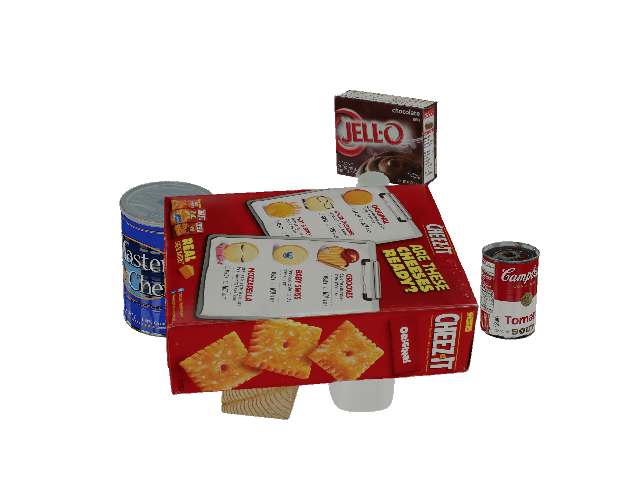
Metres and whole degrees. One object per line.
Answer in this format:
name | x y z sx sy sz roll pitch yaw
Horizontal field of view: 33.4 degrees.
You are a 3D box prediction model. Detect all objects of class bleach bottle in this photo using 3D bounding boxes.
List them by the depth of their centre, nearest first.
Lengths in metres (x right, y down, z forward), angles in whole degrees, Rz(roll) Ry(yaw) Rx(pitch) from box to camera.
bleach bottle | 0.043 0.043 1.014 0.068 0.251 0.102 0 36 -3

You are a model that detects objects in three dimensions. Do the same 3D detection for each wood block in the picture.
wood block | -0.069 0.152 1.435 0.091 0.090 0.206 5 18 4

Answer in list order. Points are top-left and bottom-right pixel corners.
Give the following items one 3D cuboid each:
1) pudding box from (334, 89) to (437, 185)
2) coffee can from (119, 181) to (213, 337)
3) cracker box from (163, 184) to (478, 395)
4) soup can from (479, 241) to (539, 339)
pudding box | 0.070 -0.111 1.155 0.114 0.090 0.039 11 28 29
coffee can | -0.165 0.019 1.163 0.103 0.140 0.103 3 27 -2
cracker box | -0.009 0.032 0.796 0.213 0.072 0.164 -3 35 -7
soup can | 0.227 0.060 1.289 0.068 0.102 0.068 -1 19 0
